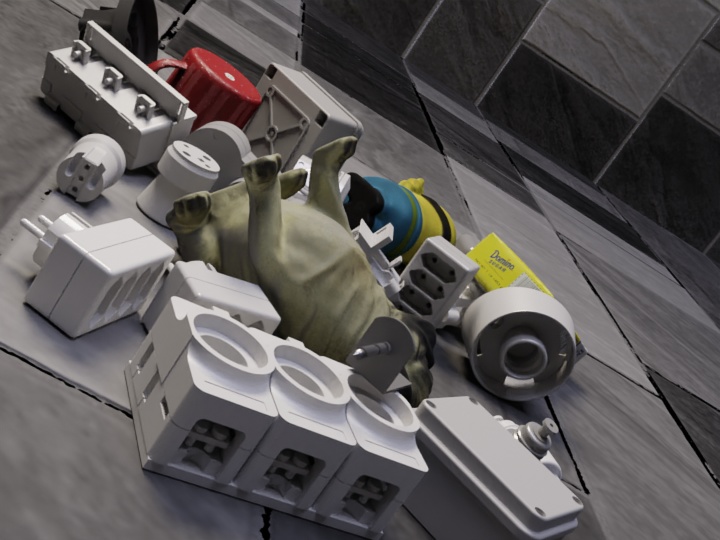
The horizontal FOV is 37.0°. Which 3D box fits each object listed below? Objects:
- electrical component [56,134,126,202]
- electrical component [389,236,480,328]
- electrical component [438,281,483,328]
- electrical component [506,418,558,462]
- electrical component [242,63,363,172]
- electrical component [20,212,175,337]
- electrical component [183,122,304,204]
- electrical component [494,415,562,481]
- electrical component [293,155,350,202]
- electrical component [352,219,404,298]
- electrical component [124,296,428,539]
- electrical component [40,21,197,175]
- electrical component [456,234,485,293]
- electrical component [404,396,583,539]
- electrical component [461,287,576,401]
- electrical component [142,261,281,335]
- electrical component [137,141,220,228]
[{"bbox_3d":[-0.195,-0.073,0.775,0.040,0.040,0.046,32,22,-9],"label":"electrical component"},{"bbox_3d":[0.065,0.016,0.945,0.047,0.083,0.076,39,16,13],"label":"electrical component"},{"bbox_3d":[0.084,0.029,1.015,0.055,0.048,0.066,8,30,-41],"label":"electrical component"},{"bbox_3d":[0.103,0.127,0.729,0.040,0.078,0.040,32,31,-22],"label":"electrical component"},{"bbox_3d":[-0.067,-0.127,1.049,0.056,0.108,0.108,10,29,-50],"label":"electrical component"},{"bbox_3d":[-0.166,-0.008,0.633,0.076,0.047,0.083,37,17,7],"label":"electrical component"},{"bbox_3d":[-0.091,-0.057,0.869,0.138,0.052,0.073,47,16,-7],"label":"electrical component"},{"bbox_3d":[0.115,0.135,0.785,0.040,0.040,0.078,24,20,-32],"label":"electrical component"},{"bbox_3d":[-0.045,-0.057,0.948,0.051,0.080,0.080,28,17,-1],"label":"electrical component"},{"bbox_3d":[0.000,0.000,0.894,0.063,0.081,0.042,55,13,-12],"label":"electrical component"},{"bbox_3d":[-0.045,0.079,0.595,0.150,0.061,0.089,25,19,-29],"label":"electrical component"},{"bbox_3d":[-0.203,-0.138,0.892,0.121,0.078,0.063,40,39,19],"label":"electrical component"},{"bbox_3d":[0.138,0.005,1.159,0.095,0.059,0.053,28,18,-20],"label":"electrical component"},{"bbox_3d":[0.074,0.136,0.675,0.113,0.057,0.078,43,19,28],"label":"electrical component"},{"bbox_3d":[0.139,0.064,0.939,0.099,0.099,0.064,31,23,-12],"label":"electrical component"},{"bbox_3d":[-0.100,0.020,0.679,0.066,0.047,0.076,20,22,-41],"label":"electrical component"},{"bbox_3d":[-0.140,-0.065,0.829,0.045,0.055,0.045,31,17,-10],"label":"electrical component"}]
